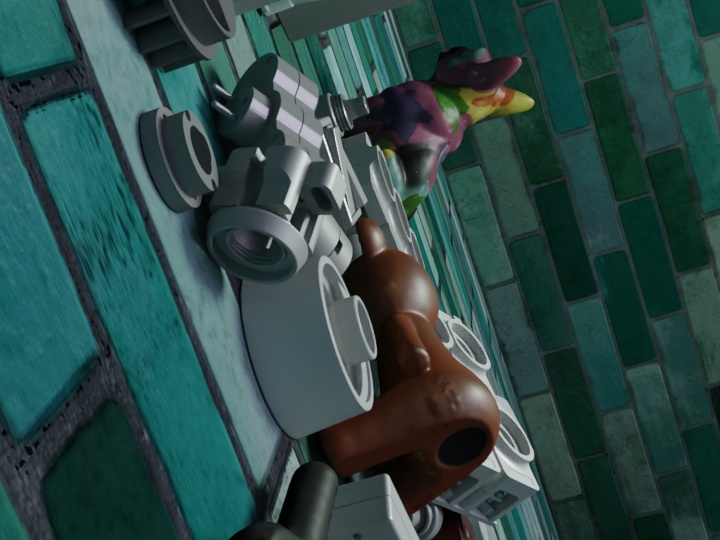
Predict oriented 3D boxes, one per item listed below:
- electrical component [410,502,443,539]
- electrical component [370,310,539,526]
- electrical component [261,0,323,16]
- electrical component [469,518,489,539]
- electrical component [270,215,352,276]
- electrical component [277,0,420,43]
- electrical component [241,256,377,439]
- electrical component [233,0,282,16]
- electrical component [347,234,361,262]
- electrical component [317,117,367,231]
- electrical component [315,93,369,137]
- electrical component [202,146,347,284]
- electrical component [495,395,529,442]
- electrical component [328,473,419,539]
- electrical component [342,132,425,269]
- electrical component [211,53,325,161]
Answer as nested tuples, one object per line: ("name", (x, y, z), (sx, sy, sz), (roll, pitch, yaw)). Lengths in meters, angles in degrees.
("electrical component", (0.039, 0.187, 0.821), (0.062, 0.043, 0.043), (39, 35, -71))
("electrical component", (0.069, 0.104, 0.883), (0.105, 0.060, 0.186), (31, 26, -41))
("electrical component", (-0.062, -0.251, 0.952), (0.044, 0.065, 0.044), (-18, 90, -81))
("electrical component", (0.135, 0.299, 1.090), (0.052, 0.074, 0.138), (19, 54, -79))
("electrical component", (-0.039, -0.020, 0.708), (0.055, 0.055, 0.047), (-97, 163, -47))
("electrical component", (-0.015, -0.295, 1.042), (0.089, 0.150, 0.061), (63, 15, -48))
("electrical component", (-0.024, 0.043, 0.657), (0.108, 0.060, 0.108), (-17, 90, -81))
("electrical component", (-0.085, -0.226, 0.825), (0.076, 0.047, 0.065), (51, 24, -67))
("electrical component", (0.000, 0.000, 0.943), (0.065, 0.044, 0.044), (-104, 172, -46))
("electrical component", (-0.037, -0.073, 0.790), (0.061, 0.061, 0.096), (-61, 133, -77))
("electrical component", (-0.023, -0.143, 0.993), (0.043, 0.062, 0.043), (-17, 90, -81))
("electrical component", (-0.052, -0.030, 0.599), (0.058, 0.078, 0.057), (64, 34, -47))
("electrical component", (0.113, 0.170, 1.108), (0.108, 0.108, 0.060), (60, 10, -53))
("electrical component", (0.010, 0.182, 0.647), (0.075, 0.047, 0.083), (-94, 164, -55))
("electrical component", (0.011, -0.043, 1.015), (0.089, 0.062, 0.150), (-95, 165, -51))
("electrical component", (-0.067, -0.093, 0.691), (0.074, 0.052, 0.138), (32, 32, -32))
